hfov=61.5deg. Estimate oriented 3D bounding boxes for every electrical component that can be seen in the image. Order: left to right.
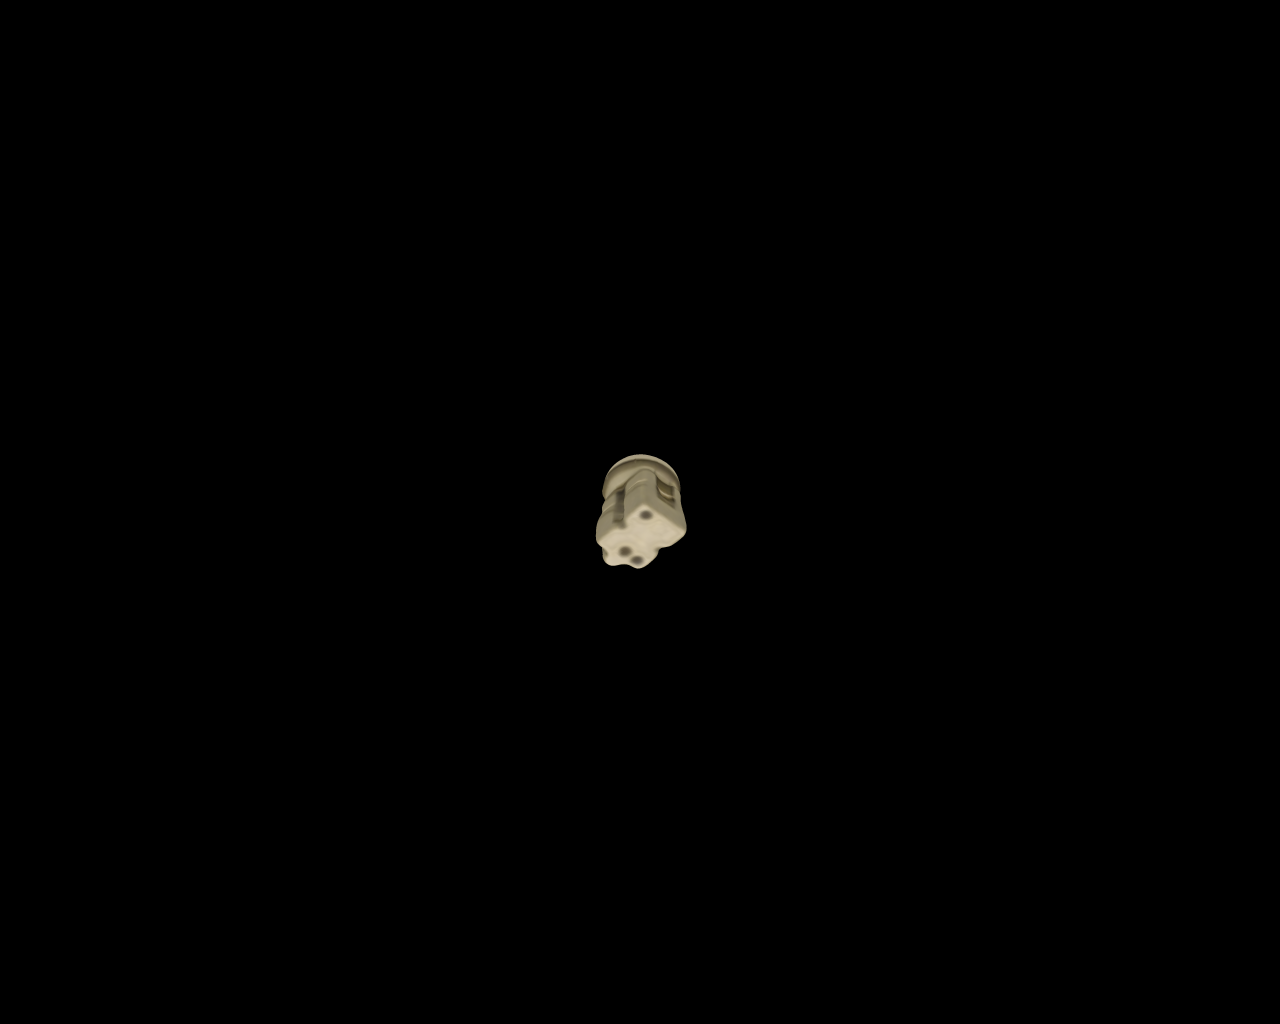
[{"bbox_3d":[0.001,-0.003,0.650,0.048,0.055,0.066,36,-58,-27],"label":"electrical component"}]
